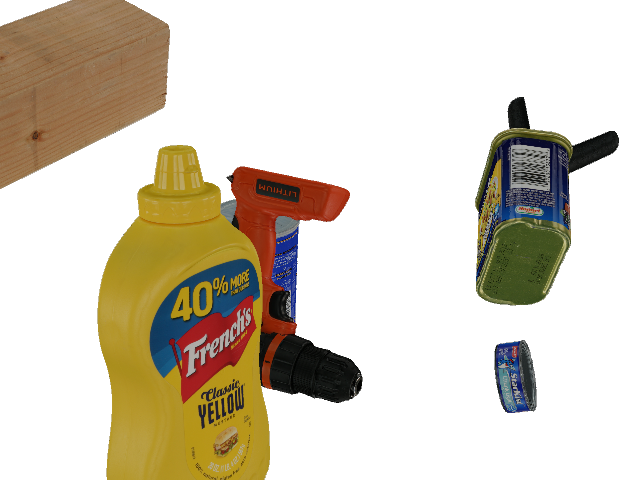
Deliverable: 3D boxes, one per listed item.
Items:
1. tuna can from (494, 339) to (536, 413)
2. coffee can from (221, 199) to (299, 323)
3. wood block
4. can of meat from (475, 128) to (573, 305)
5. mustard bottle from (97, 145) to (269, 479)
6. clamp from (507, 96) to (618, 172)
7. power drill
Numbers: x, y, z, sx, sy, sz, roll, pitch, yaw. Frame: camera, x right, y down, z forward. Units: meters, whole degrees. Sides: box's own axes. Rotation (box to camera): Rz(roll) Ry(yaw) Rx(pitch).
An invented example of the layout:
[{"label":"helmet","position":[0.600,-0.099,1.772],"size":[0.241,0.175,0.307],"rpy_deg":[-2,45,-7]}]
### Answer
[{"label":"tuna can","position":[0.235,0.164,1.285],"size":[0.034,0.086,0.086],"rpy_deg":[-10,-3,19]},{"label":"coffee can","position":[-0.077,0.034,1.236],"size":[0.103,0.140,0.103],"rpy_deg":[2,26,-1]},{"label":"wood block","position":[-0.233,-0.132,0.913],"size":[0.090,0.091,0.205],"rpy_deg":[31,42,24]},{"label":"can of meat","position":[0.143,-0.014,0.755],"size":[0.057,0.084,0.102],"rpy_deg":[8,-37,1]},{"label":"mustard bottle","position":[-0.069,0.047,0.545],"size":[0.058,0.192,0.096],"rpy_deg":[12,21,38]},{"label":"clamp","position":[0.212,-0.081,1.088],"size":[0.120,0.039,0.171],"rpy_deg":[29,55,30]},{"label":"power drill","position":[-0.033,0.037,0.941],"size":[0.185,0.187,0.057],"rpy_deg":[14,1,21]}]
